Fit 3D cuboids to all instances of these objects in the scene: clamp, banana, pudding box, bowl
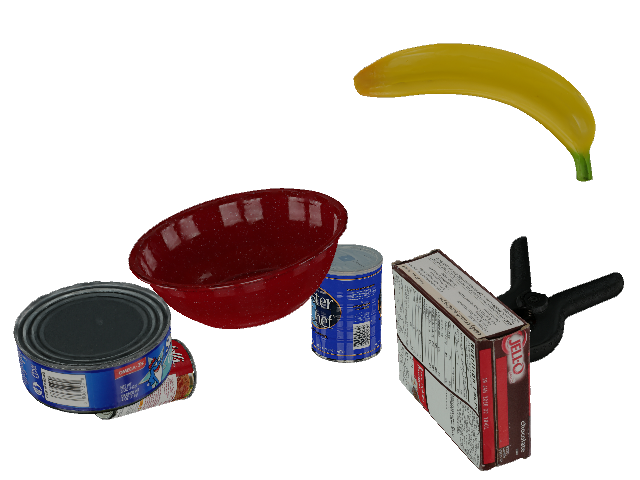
[{"bbox_3d":[0.203,0.061,1.049,0.171,0.039,0.120,-36,44,-29],"label":"clamp"},{"bbox_3d":[0.125,-0.108,0.787,0.197,0.069,0.037,20,-3,-7],"label":"banana"},{"bbox_3d":[0.083,0.068,0.638,0.039,0.090,0.114,-14,27,-19],"label":"pudding box"},{"bbox_3d":[-0.055,0.018,0.781,0.162,0.055,0.162,-10,25,4],"label":"bowl"}]

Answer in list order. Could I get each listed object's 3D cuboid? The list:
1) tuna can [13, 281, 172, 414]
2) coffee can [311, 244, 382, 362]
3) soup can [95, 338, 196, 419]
[{"bbox_3d":[-0.126,0.059,0.598,0.086,0.034,0.086,0,29,0],"label":"tuna can"},{"bbox_3d":[0.037,0.088,1.516,0.103,0.140,0.103,-1,21,0],"label":"coffee can"},{"bbox_3d":[-0.194,0.148,1.143,0.102,0.068,0.069,-10,7,-41],"label":"soup can"}]
